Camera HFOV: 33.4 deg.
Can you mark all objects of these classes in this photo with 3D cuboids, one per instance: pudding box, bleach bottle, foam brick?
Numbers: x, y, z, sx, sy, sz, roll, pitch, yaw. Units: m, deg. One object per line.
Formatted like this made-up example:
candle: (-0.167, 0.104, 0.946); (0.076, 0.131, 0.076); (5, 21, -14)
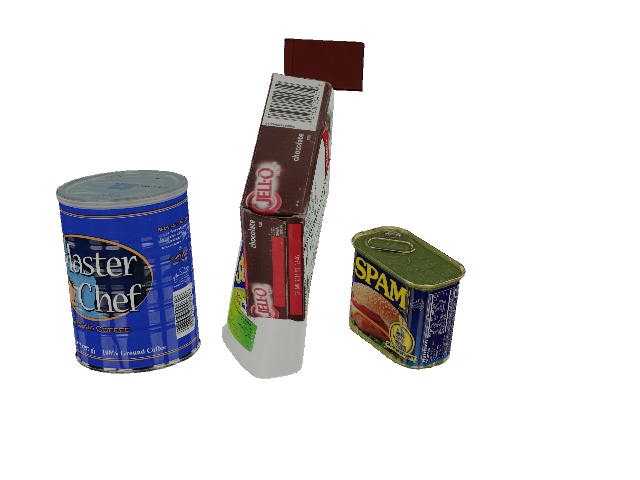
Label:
pudding box: (-0.018, -0.025, 0.606); (0.039, 0.113, 0.090); (8, -42, 5)
bleach bottle: (-0.046, 0.009, 1.066); (0.068, 0.251, 0.103); (-7, 30, -27)
foam brick: (0.003, -0.184, 1.119); (0.078, 0.051, 0.053); (1, 11, -10)

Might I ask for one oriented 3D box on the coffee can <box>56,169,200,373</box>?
coffee can: (-0.153, 0.022, 0.859); (0.103, 0.140, 0.103); (-3, 16, 1)

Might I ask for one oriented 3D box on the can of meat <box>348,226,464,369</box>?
can of meat: (0.068, 0.048, 0.887); (0.057, 0.084, 0.102); (-15, 32, -32)
